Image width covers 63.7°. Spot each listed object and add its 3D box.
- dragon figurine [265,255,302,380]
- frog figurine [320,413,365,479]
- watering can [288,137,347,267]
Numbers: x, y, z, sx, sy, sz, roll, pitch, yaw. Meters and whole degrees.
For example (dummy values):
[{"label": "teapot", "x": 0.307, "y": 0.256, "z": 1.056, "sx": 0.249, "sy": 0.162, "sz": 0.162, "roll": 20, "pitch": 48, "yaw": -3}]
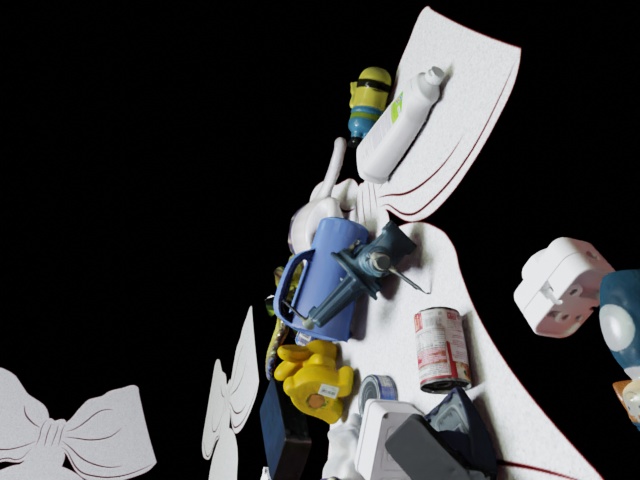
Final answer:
[{"label": "dragon figurine", "x": -0.083, "y": 0.156, "z": 1.434, "sx": 0.246, "sy": 0.122, "sz": 0.405, "roll": -81, "pitch": 9, "yaw": -74}, {"label": "frog figurine", "x": 0.053, "y": 0.390, "z": 0.883, "sx": 0.162, "sy": 0.123, "sz": 0.134, "roll": -44, "pitch": -25, "yaw": -51}, {"label": "watering can", "x": 0.004, "y": -0.063, "z": 1.248, "sx": 0.223, "sy": 0.104, "sz": 0.350, "roll": 171, "pitch": 109, "yaw": -71}]
